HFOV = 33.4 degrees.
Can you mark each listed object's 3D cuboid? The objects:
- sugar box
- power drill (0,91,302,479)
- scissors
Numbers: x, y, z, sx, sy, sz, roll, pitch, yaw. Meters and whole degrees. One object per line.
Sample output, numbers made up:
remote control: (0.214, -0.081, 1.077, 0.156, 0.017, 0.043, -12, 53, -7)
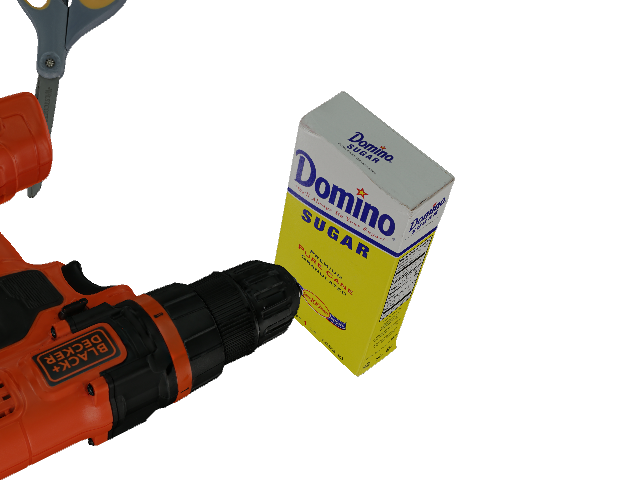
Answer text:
sugar box: (0.019, 0.001, 0.675, 0.093, 0.176, 0.048, 41, 58, 22)
power drill: (-0.126, 0.009, 0.514, 0.184, 0.057, 0.188, -23, 56, -30)
scissors: (-0.171, -0.132, 0.753, 0.096, 0.202, 0.016, -9, -12, -10)
